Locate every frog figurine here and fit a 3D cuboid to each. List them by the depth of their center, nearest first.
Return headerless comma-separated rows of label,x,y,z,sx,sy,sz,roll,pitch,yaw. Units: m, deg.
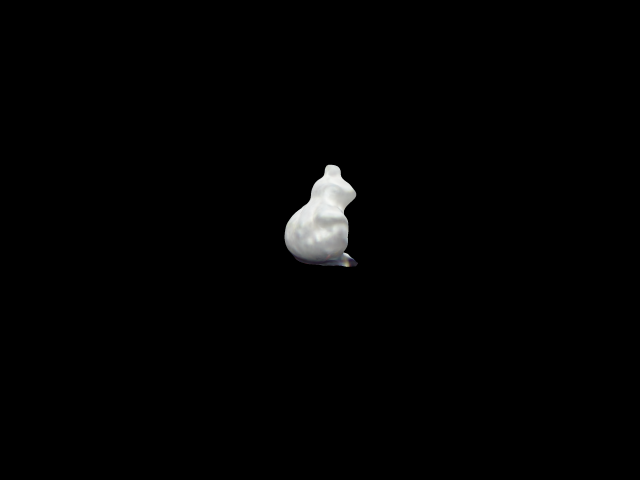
frog figurine,0.003,-0.043,0.850,0.123,0.158,0.139,-3,13,-11
